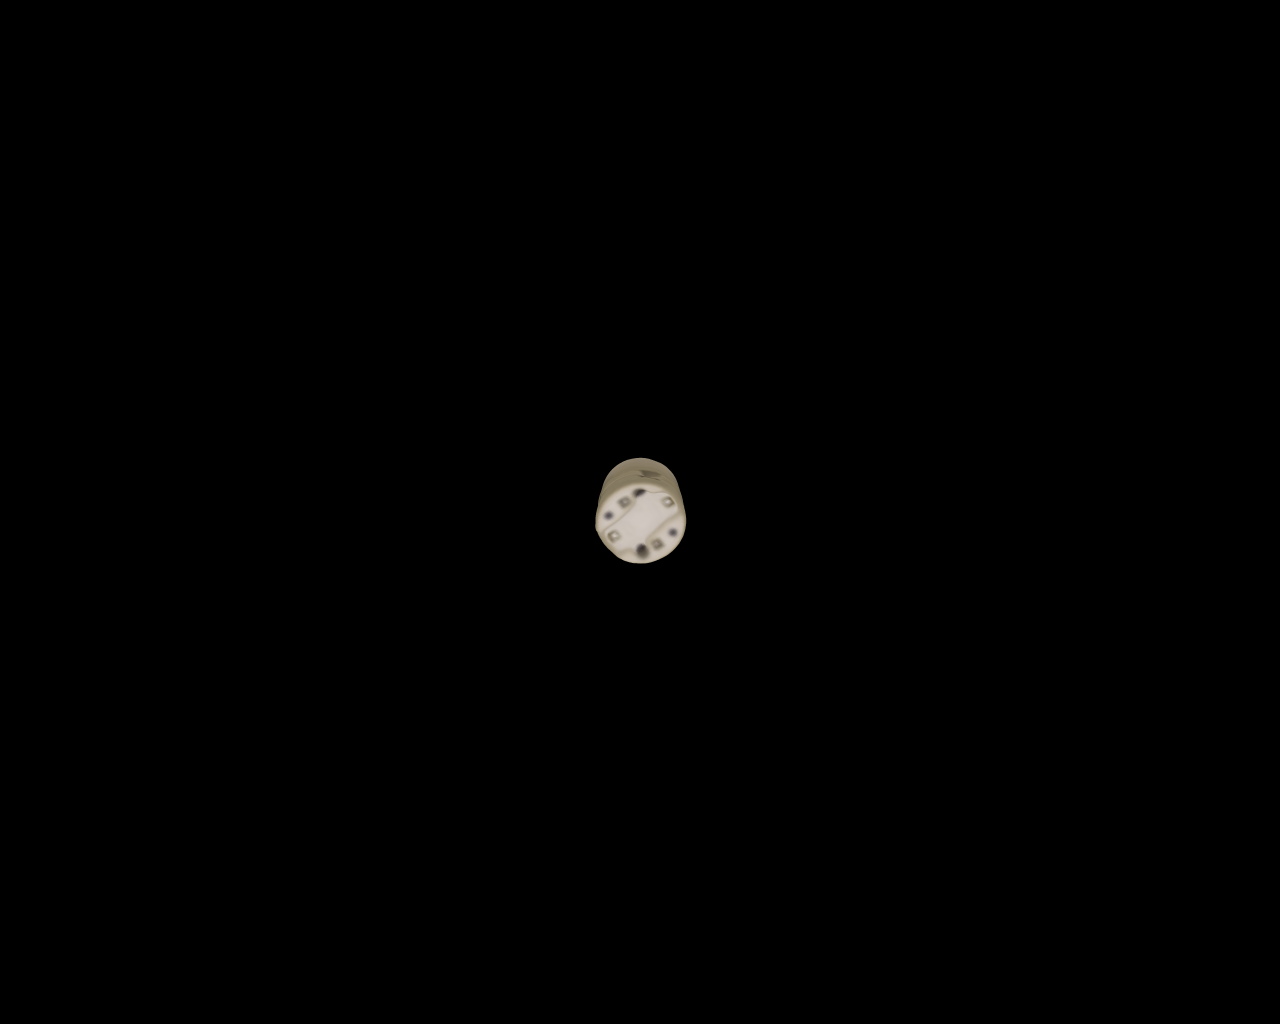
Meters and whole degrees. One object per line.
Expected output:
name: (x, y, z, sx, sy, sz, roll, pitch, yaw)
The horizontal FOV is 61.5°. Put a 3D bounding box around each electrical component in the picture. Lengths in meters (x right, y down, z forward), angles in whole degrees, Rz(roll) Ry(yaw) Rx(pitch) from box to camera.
electrical component: (0.001, -0.003, 0.650, 0.055, 0.055, 0.047, 0, 25, 0)
